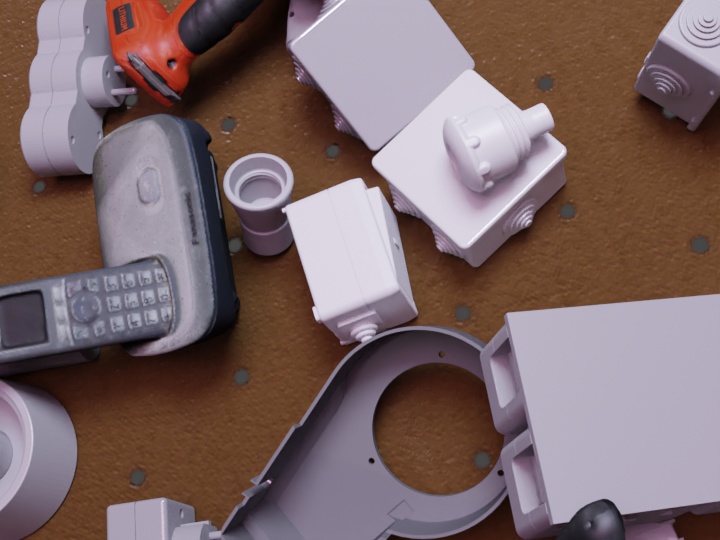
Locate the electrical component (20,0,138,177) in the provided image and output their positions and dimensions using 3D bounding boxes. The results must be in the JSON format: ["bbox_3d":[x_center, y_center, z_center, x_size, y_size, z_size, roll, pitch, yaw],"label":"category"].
[{"bbox_3d":[-0.193,-0.135,0.776,0.074,0.052,0.138,-2,71,14],"label":"electrical component"}]

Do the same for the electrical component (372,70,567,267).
[{"bbox_3d":[0.071,-0.062,0.681,0.100,0.048,0.099,-44,66,-3],"label":"electrical component"}]

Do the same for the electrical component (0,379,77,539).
[{"bbox_3d":[-0.247,0.120,0.696,0.108,0.060,0.108,-5,70,14],"label":"electrical component"}]

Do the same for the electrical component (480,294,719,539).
[{"bbox_3d":[0.166,0.074,0.567,0.186,0.060,0.105,-4,68,-13],"label":"electrical component"}]

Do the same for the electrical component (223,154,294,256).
[{"bbox_3d":[-0.062,-0.039,0.699,0.044,0.065,0.044,-1,58,2],"label":"electrical component"}]

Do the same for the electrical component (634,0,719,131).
[{"bbox_3d":[0.213,-0.143,0.645,0.048,0.099,0.099,35,83,10],"label":"electrical component"}]

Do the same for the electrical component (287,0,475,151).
[{"bbox_3d":[0.011,-0.140,0.704,0.100,0.048,0.099,-40,106,-1],"label":"electrical component"}]

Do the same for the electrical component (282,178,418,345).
[{"bbox_3d":[0.000,0.000,0.671,0.061,0.061,0.096,-21,67,7],"label":"electrical component"}]

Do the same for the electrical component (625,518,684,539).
[{"bbox_3d":[0.152,0.153,0.589,0.046,0.040,0.040,-22,67,1],"label":"electrical component"}]

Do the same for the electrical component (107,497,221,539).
[{"bbox_3d":[-0.107,0.172,0.647,0.077,0.047,0.065,-11,69,11],"label":"electrical component"}]

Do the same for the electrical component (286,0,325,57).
[{"bbox_3d":[-0.005,-0.182,0.747,0.079,0.043,0.077,8,73,17],"label":"electrical component"}]

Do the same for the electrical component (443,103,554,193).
[{"bbox_3d":[0.083,-0.077,0.631,0.062,0.048,0.048,-25,67,-2],"label":"electrical component"}]
